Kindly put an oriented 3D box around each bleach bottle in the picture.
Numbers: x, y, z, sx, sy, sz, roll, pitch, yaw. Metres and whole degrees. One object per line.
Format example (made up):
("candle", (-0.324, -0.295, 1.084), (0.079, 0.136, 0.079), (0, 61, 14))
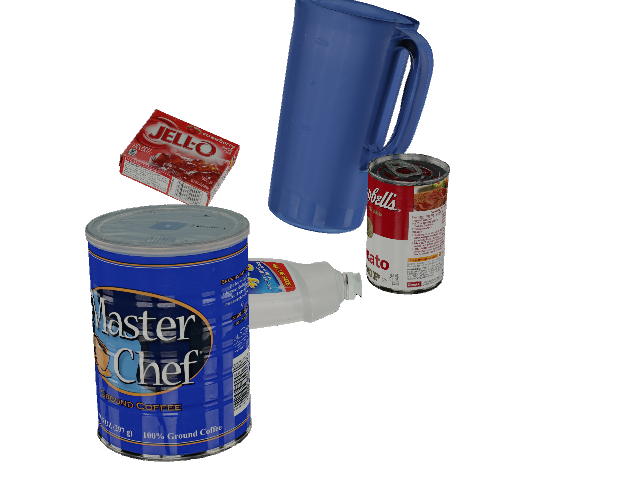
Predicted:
("bleach bottle", (-0.081, 0.055, 1.185), (0.250, 0.068, 0.102), (-5, 36, -5))

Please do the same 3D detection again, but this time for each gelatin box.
("gelatin box", (-0.129, -0.075, 0.981), (0.089, 0.030, 0.073), (24, 46, 3))

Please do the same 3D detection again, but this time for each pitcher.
("pitcher", (0.024, -0.132, 1.142), (0.145, 0.243, 0.149), (10, 18, -7))

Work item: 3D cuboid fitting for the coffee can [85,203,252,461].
("coffee can", (-0.096, 0.056, 0.690), (0.103, 0.140, 0.103), (0, 16, 0))

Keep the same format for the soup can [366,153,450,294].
("soup can", (0.073, -0.014, 0.897), (0.068, 0.102, 0.068), (0, 25, 0))
